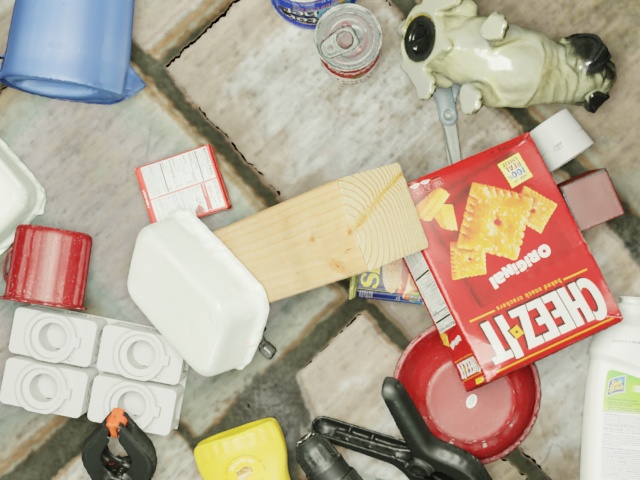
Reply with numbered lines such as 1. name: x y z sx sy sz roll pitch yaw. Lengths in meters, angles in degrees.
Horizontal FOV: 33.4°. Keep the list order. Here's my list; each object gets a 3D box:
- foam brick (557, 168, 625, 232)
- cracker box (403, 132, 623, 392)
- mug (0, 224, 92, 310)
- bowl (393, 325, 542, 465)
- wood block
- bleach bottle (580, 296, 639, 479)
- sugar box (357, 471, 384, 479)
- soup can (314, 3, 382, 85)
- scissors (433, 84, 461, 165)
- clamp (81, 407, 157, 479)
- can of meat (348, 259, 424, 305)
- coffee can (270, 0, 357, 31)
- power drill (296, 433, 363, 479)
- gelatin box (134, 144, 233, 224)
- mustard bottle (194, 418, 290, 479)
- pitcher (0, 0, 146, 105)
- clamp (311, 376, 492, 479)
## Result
1. foam brick: 0.275 -0.041 1.111 0.053 0.078 0.051 -23 91 4
2. cracker box: 0.179 0.020 1.069 0.164 0.072 0.214 -22 79 -15
3. mug: -0.299 0.028 1.148 0.117 0.093 0.081 4 84 39
4. bowl: 0.157 0.165 1.129 0.162 0.055 0.162 0 91 3
5. wood block: -0.007 0.001 1.063 0.207 0.090 0.090 -21 88 47
6. bleach bottle: 0.328 0.185 1.116 0.102 0.068 0.251 4 88 2
7. sugar box: 0.045 0.343 1.141 0.093 0.048 0.176 18 87 3
8. soup can: 0.030 -0.202 1.113 0.068 0.102 0.068 0 90 3
9. scissors: 0.153 -0.148 1.149 0.096 0.016 0.202 -24 89 3
10. clamp: -0.201 0.254 1.131 0.120 0.039 0.172 8 125 -6
11. can of meat: 0.077 0.017 1.134 0.084 0.057 0.102 7 91 1
12. coffee can: -0.010 -0.280 1.096 0.103 0.140 0.103 0 90 3
13. power drill: -0.018 0.315 1.084 0.187 0.057 0.184 -36 88 -5
14. gelatin box: -0.148 -0.056 1.160 0.089 0.030 0.073 -18 87 3
15. mustard bottle: -0.061 0.295 1.141 0.096 0.058 0.191 -19 89 0
16. pitcher: -0.264 -0.270 1.118 0.145 0.149 0.243 4 86 31
17. clamp: 0.107 0.219 1.102 0.210 0.165 0.036 32 55 -4
